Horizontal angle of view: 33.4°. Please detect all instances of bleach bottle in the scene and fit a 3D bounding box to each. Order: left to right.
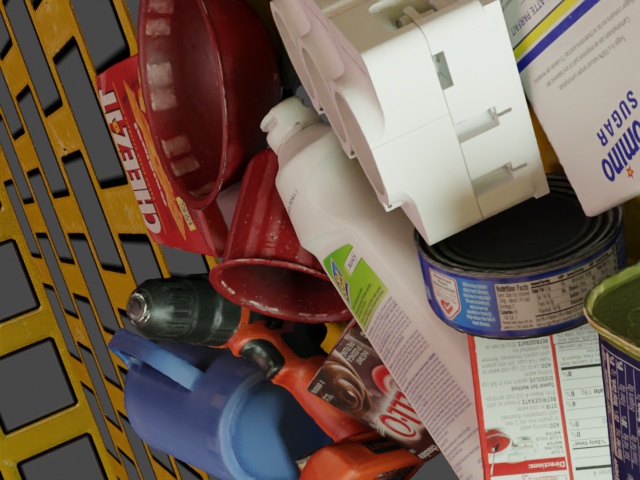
[{"bbox_3d":[0.052,0.026,0.527,0.251,0.068,0.103,54,154,16],"label":"bleach bottle"}]

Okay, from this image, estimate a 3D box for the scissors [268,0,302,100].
[{"bbox_3d":[-0.025,-0.127,0.682,0.096,0.016,0.202,66,160,11],"label":"scissors"}]

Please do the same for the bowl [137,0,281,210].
[{"bbox_3d":[-0.068,-0.103,0.694,0.162,0.055,0.162,40,135,55],"label":"bowl"}]

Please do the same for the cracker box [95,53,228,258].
[{"bbox_3d":[-0.112,-0.076,0.871,0.214,0.072,0.164,7,116,68],"label":"cracker box"}]

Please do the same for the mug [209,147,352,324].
[{"bbox_3d":[-0.004,0.001,0.650,0.093,0.117,0.081,-14,56,46],"label":"mug"}]

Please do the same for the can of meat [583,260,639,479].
[{"bbox_3d":[0.136,0.044,0.333,0.058,0.102,0.084,35,144,55],"label":"can of meat"}]

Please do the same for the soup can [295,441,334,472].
[{"bbox_3d":[0.033,0.195,0.788,0.102,0.068,0.069,64,160,8],"label":"soup can"}]

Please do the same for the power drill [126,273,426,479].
[{"bbox_3d":[-0.024,0.094,0.714,0.057,0.184,0.188,-51,60,24],"label":"power drill"}]

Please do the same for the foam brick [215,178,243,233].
[{"bbox_3d":[-0.027,-0.010,0.727,0.051,0.052,0.078,-24,87,34],"label":"foam brick"}]

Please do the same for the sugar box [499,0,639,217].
[{"bbox_3d":[0.092,-0.104,0.375,0.176,0.048,0.093,63,161,5],"label":"sugar box"}]

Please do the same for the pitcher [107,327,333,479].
[{"bbox_3d":[-0.087,0.143,0.943,0.243,0.149,0.145,1,100,65],"label":"pitcher"}]

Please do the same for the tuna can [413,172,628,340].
[{"bbox_3d":[0.084,0.005,0.445,0.086,0.086,0.034,34,144,56],"label":"tuna can"}]

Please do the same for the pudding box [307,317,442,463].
[{"bbox_3d":[0.048,0.083,0.625,0.090,0.039,0.114,32,156,2],"label":"pudding box"}]

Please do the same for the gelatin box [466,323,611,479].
[{"bbox_3d":[0.102,0.070,0.440,0.030,0.073,0.089,52,-148,-67],"label":"gelatin box"}]
